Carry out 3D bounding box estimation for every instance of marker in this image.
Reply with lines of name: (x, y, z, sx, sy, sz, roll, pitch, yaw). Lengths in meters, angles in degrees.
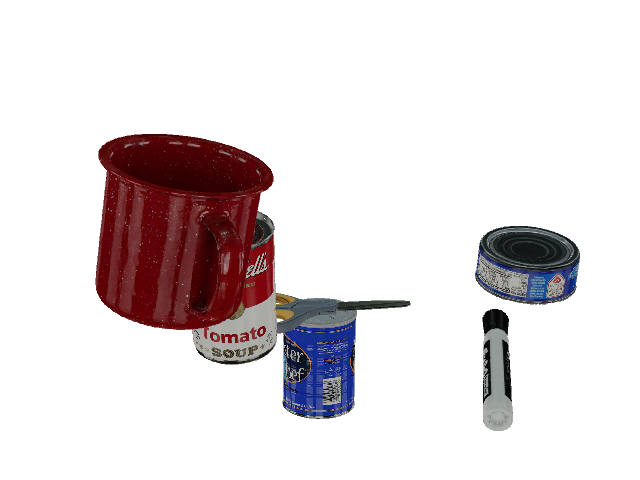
marker: (0.119, 0.083, 0.719, 0.020, 0.020, 0.121, 0, 29, 9)

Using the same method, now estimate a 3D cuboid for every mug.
mug: (-0.071, 0.000, 0.569, 0.093, 0.081, 0.117, -4, 26, -33)

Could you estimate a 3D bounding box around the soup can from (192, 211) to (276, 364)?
soup can: (-0.068, 0.035, 0.818, 0.068, 0.102, 0.068, -1, 29, 0)

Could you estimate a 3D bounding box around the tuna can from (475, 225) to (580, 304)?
tuna can: (0.176, 0.019, 0.906, 0.086, 0.034, 0.086, 2, 26, -1)

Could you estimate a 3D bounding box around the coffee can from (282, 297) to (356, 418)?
coffee can: (-0.002, 0.162, 1.485, 0.103, 0.140, 0.103, 0, 16, 0)

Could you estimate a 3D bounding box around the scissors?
scissors: (0.001, 0.082, 1.186, 0.202, 0.016, 0.096, 4, 22, 2)
